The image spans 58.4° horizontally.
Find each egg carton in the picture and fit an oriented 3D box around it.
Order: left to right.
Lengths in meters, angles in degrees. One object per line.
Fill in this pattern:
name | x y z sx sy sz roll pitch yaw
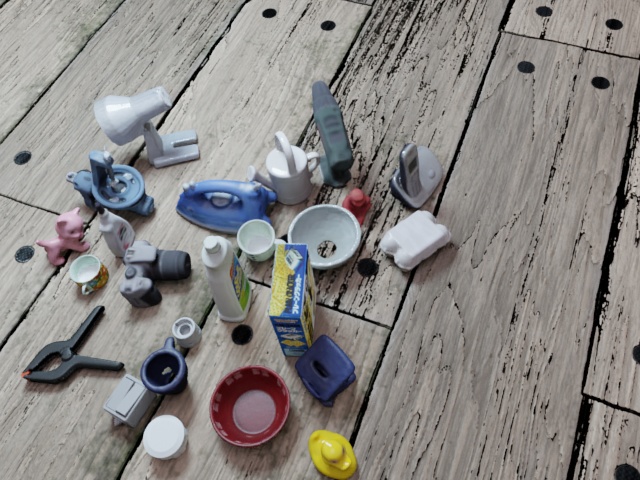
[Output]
egg carton | 0.216 0.001 1.304 0.150 0.069 0.107 -35 62 -15

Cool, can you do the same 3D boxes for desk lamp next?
desk lamp | -0.433 -0.289 1.447 0.203 0.214 0.118 -14 59 -4

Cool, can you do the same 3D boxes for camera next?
camera | -0.369 0.067 1.294 0.136 0.101 0.143 -1 59 4

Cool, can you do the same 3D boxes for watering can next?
watering can | -0.084 -0.173 1.360 0.173 0.194 0.100 -40 64 -18

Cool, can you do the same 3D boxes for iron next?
iron | -0.239 -0.099 1.359 0.258 0.141 0.118 4 60 7

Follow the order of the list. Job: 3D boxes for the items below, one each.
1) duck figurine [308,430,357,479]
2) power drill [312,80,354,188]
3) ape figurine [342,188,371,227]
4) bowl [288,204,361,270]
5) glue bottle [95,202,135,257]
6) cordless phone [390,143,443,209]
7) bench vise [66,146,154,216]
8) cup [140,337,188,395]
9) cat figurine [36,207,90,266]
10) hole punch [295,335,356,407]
duck figurine | 0.021 0.397 1.073 0.104 0.086 0.078 38 69 24
power drill | 0.027 -0.237 1.381 0.075 0.209 0.229 -15 59 -4
ape figurine | 0.086 -0.086 1.354 0.078 0.092 0.076 -26 60 -10
bowl | 0.012 0.005 1.315 0.167 0.075 0.167 -2 59 4
glue bottle | -0.480 -0.032 1.321 0.037 0.173 0.078 3 59 7
cordless phone | 0.229 -0.176 1.341 0.094 0.185 0.148 28 65 20
bench vise | -0.520 -0.136 1.359 0.207 0.220 0.121 -3 59 3
cup | -0.306 0.267 1.173 0.091 0.095 0.118 0 59 5
cat figurine | -0.606 -0.015 1.354 0.128 0.118 0.067 -34 62 -15
hole punch | 0.011 0.263 1.151 0.101 0.091 0.108 -38 63 -17
